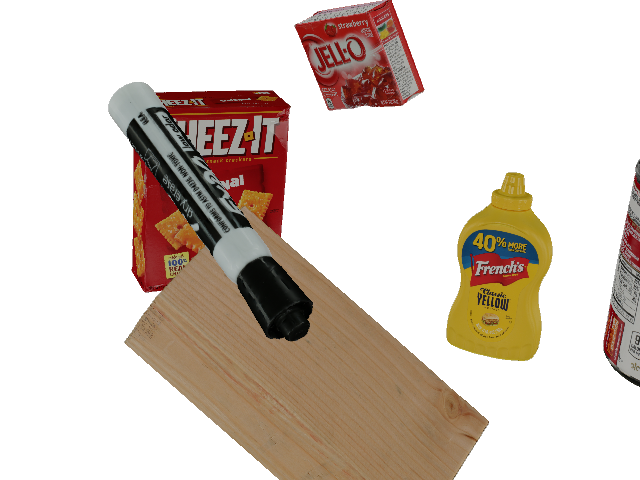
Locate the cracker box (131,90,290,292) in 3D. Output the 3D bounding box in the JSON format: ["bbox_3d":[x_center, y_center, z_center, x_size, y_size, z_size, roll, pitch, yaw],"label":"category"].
[{"bbox_3d":[-0.124,-0.055,1.196,0.164,0.214,0.072,-5,25,-23],"label":"cracker box"}]

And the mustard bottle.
[{"bbox_3d":[0.189,0.024,1.103,0.096,0.192,0.058,12,18,21],"label":"mustard bottle"}]

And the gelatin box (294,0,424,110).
[{"bbox_3d":[0.027,-0.137,0.798,0.030,0.073,0.089,-36,25,-31],"label":"gelatin box"}]

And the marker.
[{"bbox_3d":[-0.039,-0.012,0.375,0.020,0.020,0.121,0,43,-49],"label":"marker"}]

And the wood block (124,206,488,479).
[{"bbox_3d":[-0.011,0.090,0.678,0.090,0.206,0.090,-49,1,-34],"label":"wood block"}]

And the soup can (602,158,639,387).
[{"bbox_3d":[0.176,0.016,0.510,0.068,0.102,0.068,2,27,-1],"label":"soup can"}]
